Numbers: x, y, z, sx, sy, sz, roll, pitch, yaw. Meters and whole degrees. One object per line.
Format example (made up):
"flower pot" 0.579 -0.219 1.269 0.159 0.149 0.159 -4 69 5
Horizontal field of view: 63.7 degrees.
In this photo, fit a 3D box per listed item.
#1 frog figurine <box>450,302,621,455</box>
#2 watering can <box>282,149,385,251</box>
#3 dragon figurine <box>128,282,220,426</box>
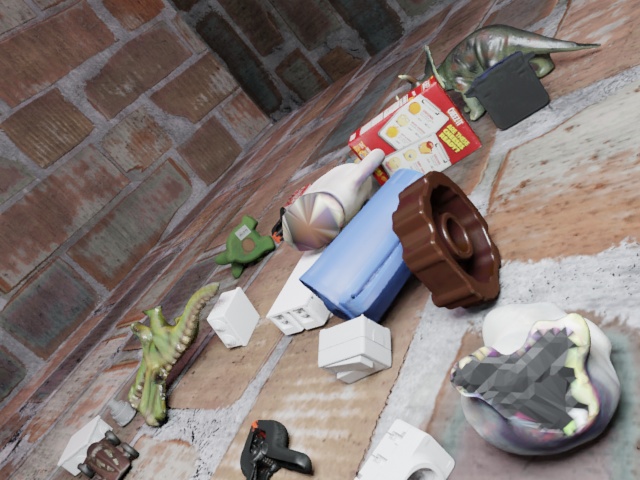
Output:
"frog figurine" 0.194 0.120 0.473 0.137 0.124 0.159 -48 -19 8
"watering can" 0.003 -0.052 1.027 0.341 0.104 0.229 -44 2 42
"dragon figurine" -0.312 0.255 1.065 0.404 0.121 0.248 -35 50 46
